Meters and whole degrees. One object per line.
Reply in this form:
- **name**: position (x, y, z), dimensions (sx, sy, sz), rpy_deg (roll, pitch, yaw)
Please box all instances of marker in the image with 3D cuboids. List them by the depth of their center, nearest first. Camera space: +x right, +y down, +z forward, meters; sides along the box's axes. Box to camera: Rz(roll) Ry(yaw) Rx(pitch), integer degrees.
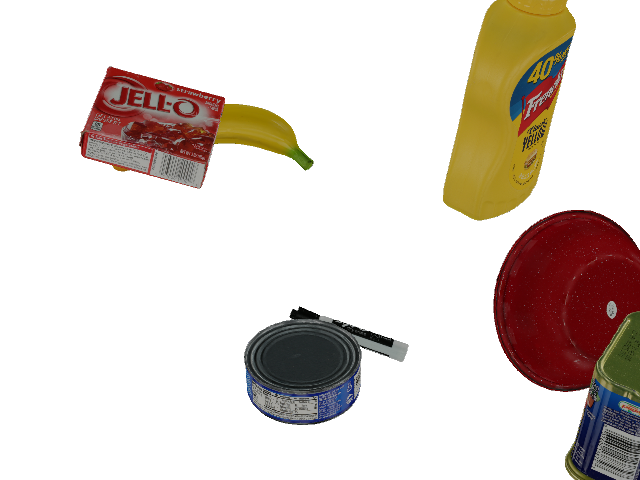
- **marker**: position (0.027, 0.092, 1.060), dimensions (0.121, 0.020, 0.020), rpy_deg (19, 0, 2)

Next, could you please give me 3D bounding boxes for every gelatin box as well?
- **gelatin box**: position (-0.118, -0.082, 0.758), dimensions (0.089, 0.073, 0.030), rpy_deg (15, -44, -6)

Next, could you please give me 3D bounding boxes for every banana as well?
- **banana**: position (-0.102, -0.097, 0.994), dimensions (0.197, 0.070, 0.037), rpy_deg (-4, -41, -25)

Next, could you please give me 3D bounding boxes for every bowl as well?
- **bowl**: position (0.232, 0.055, 0.915), dimensions (0.161, 0.162, 0.055), rpy_deg (0, 4, -21)

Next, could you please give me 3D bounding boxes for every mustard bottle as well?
- **mustard bottle**: position (0.138, -0.112, 0.752), dimensions (0.058, 0.192, 0.096), rpy_deg (31, 46, 27)

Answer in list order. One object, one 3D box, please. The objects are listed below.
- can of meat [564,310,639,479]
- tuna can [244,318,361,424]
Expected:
- **can of meat**: position (0.207, 0.105, 0.701), dimensions (0.057, 0.084, 0.101), rpy_deg (21, 36, 23)
- **tuna can**: position (-0.012, 0.096, 0.785), dimensions (0.086, 0.034, 0.086), rpy_deg (-1, 32, 0)
